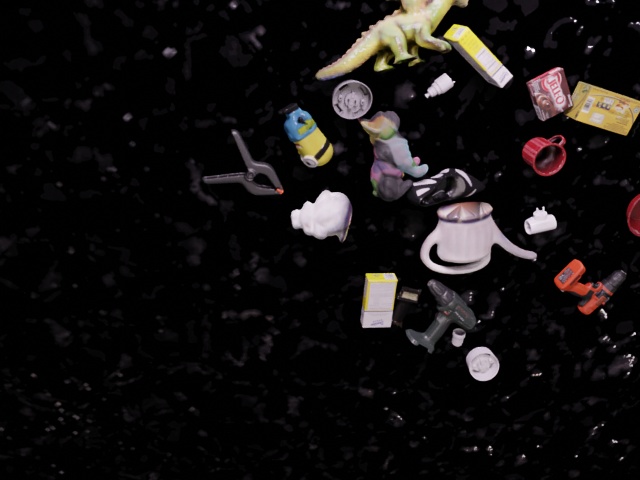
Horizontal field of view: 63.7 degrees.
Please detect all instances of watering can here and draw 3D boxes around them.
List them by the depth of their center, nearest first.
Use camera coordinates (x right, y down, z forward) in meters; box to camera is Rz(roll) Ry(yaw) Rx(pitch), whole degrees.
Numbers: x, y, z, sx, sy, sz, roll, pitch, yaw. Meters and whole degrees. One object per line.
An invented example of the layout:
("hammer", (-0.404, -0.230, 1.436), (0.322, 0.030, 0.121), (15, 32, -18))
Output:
("watering can", (0.460, -0.009, 1.491), (0.348, 0.106, 0.220), (-8, 116, -2))

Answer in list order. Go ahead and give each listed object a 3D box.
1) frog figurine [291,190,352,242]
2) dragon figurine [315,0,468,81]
("frog figurine", (0.004, -0.070, 1.400), (0.159, 0.122, 0.138), (12, 81, -4))
("dragon figurine", (0.173, -0.531, 1.227), (0.410, 0.123, 0.241), (-10, 99, -1))
